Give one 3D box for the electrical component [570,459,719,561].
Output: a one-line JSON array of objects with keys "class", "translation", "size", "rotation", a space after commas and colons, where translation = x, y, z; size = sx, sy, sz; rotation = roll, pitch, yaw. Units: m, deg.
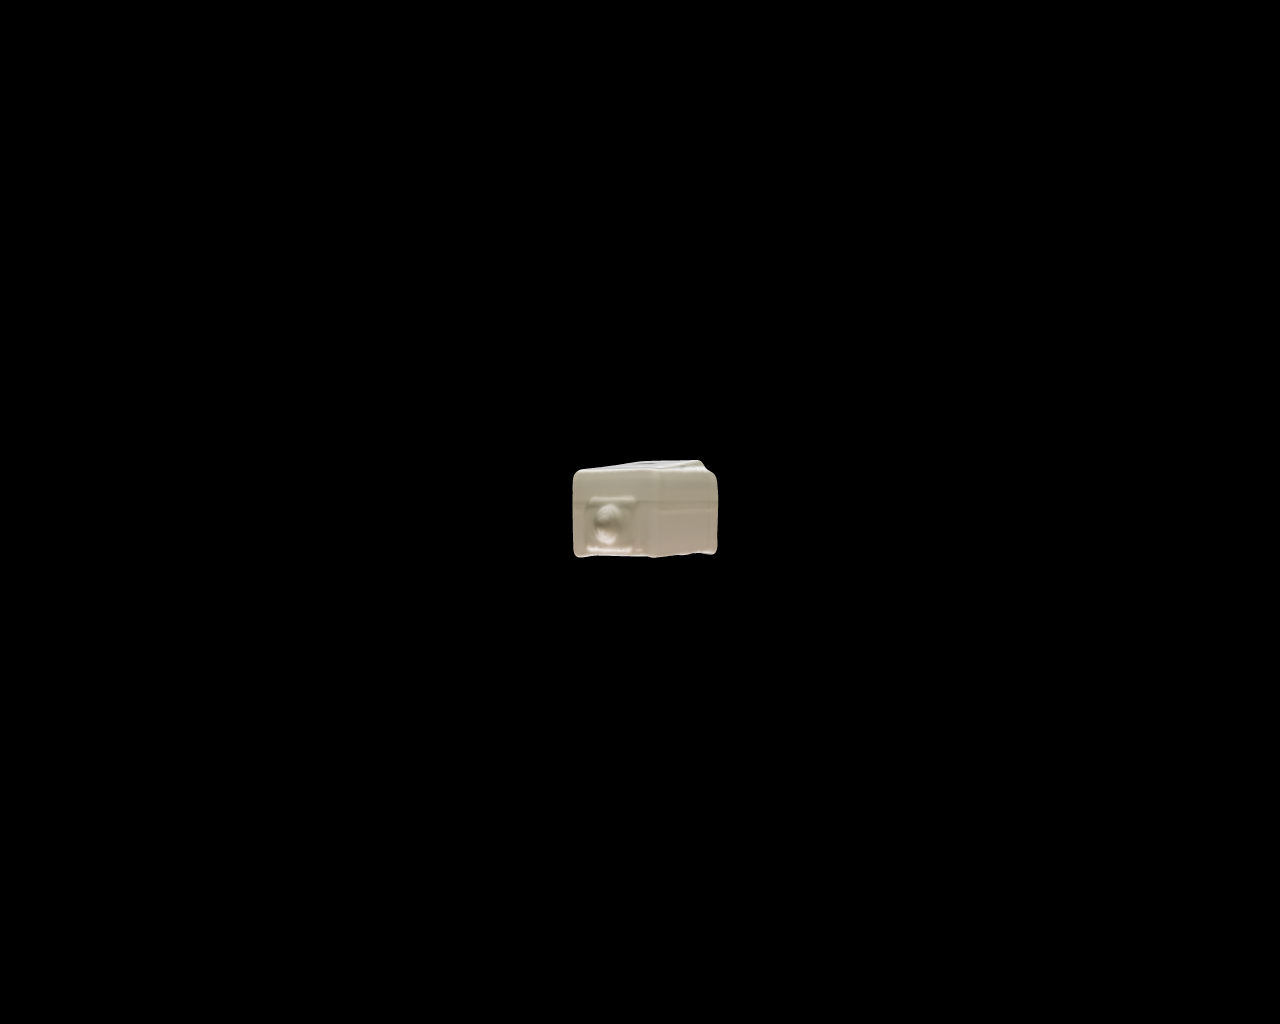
[{"class": "electrical component", "translation": [0.001, -0.003, 0.650], "size": [0.062, 0.061, 0.096], "rotation": [0, 0, 32]}]
